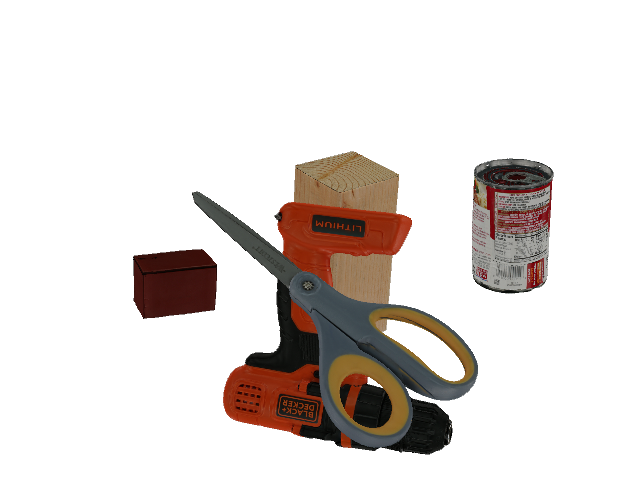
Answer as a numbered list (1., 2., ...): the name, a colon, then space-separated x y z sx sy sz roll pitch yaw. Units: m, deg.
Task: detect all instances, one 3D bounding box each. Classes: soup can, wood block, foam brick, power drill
1. soup can: 0.168 -0.013 0.937 0.068 0.102 0.068 -2 24 1
2. wood block: 0.025 0.012 1.263 0.090 0.206 0.090 -16 32 -33
3. foam brick: -0.151 0.044 1.103 0.078 0.051 0.053 -6 20 -20
4. power drill: 0.022 0.069 0.842 0.184 0.187 0.057 8 -2 11

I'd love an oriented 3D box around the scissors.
1. scissors: -0.010 0.045 0.601 0.202 0.096 0.016 26 -34 13
